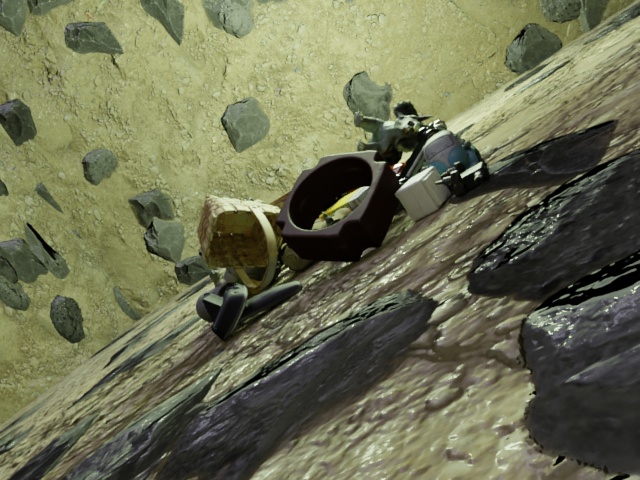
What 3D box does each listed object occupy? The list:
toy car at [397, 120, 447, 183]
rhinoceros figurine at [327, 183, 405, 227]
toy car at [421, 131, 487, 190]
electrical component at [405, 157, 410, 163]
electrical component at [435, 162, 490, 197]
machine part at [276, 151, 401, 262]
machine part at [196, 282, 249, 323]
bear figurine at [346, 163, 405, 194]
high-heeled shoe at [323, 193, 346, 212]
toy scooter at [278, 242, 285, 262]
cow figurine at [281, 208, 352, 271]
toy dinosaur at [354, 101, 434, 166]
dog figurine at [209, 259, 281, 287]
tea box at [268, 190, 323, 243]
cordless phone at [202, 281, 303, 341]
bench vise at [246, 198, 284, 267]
[{"bbox_3d":[0.208,-0.161,1.134,0.201,0.056,0.073,-60,11,11],"label":"toy car"},{"bbox_3d":[0.102,-0.045,1.074,0.190,0.073,0.112,-34,-1,-1],"label":"rhinoceros figurine"},{"bbox_3d":[0.251,-0.160,1.032,0.109,0.103,0.162,-30,9,25],"label":"toy car"},{"bbox_3d":[0.273,-0.194,1.298,0.119,0.075,0.048,-34,5,38],"label":"electrical component"},{"bbox_3d":[0.242,-0.106,0.908,0.078,0.045,0.102,-31,6,32],"label":"electrical component"},{"bbox_3d":[0.036,-0.060,0.976,0.201,0.087,0.201,1,52,39],"label":"machine part"},{"bbox_3d":[-0.222,0.143,1.210,0.079,0.079,0.243,-37,8,-30],"label":"machine part"},{"bbox_3d":[0.161,-0.141,1.315,0.196,0.131,0.120,13,60,27],"label":"bear figurine"},{"bbox_3d":[0.033,-0.081,1.406,0.086,0.248,0.145,5,47,12],"label":"high-heeled shoe"},{"bbox_3d":[-0.045,0.012,1.335,0.135,0.075,0.184,-34,3,-6],"label":"toy scooter"},{"bbox_3d":[-0.002,-0.004,1.184,0.195,0.085,0.127,-36,7,9],"label":"cow figurine"},{"bbox_3d":[0.167,-0.236,1.461,0.192,0.131,0.404,-1,-24,-15],"label":"toy dinosaur"},{"bbox_3d":[-0.178,0.100,1.346,0.121,0.172,0.191,-20,29,-36],"label":"dog figurine"},{"bbox_3d":[-0.088,-0.058,1.382,0.170,0.098,0.068,-32,-11,-14],"label":"tea box"},{"bbox_3d":[-0.127,0.114,1.035,0.184,0.088,0.146,-23,4,-10],"label":"cordless phone"},{"bbox_3d":[-0.131,-0.035,1.464,0.223,0.240,0.129,-50,12,-6],"label":"bench vise"}]
